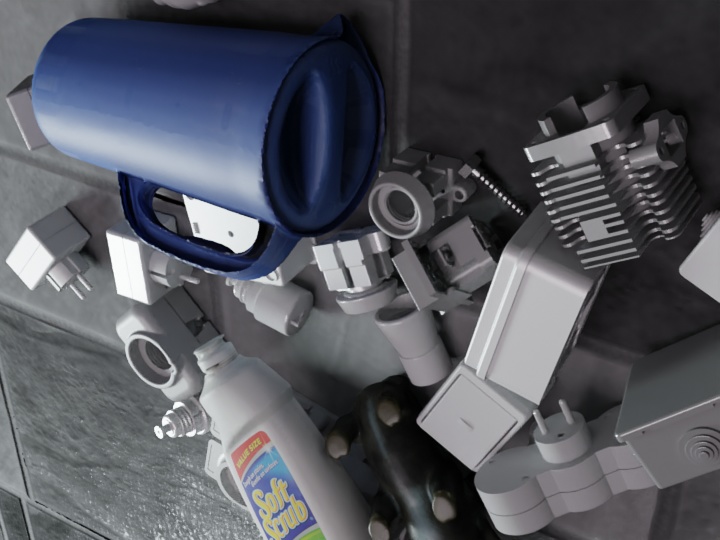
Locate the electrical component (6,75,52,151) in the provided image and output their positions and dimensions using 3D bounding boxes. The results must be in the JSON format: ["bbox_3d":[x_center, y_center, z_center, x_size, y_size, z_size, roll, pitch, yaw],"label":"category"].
[{"bbox_3d":[-0.233,-0.138,0.867,0.076,0.083,0.047,-18,111,2],"label":"electrical component"}]

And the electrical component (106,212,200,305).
[{"bbox_3d":[-0.168,-0.007,0.918,0.077,0.047,0.065,16,127,27],"label":"electrical component"}]

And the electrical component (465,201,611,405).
[{"bbox_3d":[0.119,0.021,0.705,0.057,0.078,0.113,27,131,15],"label":"electrical component"}]

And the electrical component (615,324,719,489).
[{"bbox_3d":[0.213,0.081,0.661,0.100,0.099,0.048,-30,103,32],"label":"electrical component"}]

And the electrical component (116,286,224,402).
[{"bbox_3d":[-0.168,0.066,0.958,0.095,0.059,0.054,53,134,-5],"label":"electrical component"}]

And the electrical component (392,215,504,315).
[{"bbox_3d":[0.064,-0.004,0.733,0.064,0.081,0.042,-34,72,17],"label":"electrical component"}]

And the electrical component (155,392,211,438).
[{"bbox_3d":[-0.152,0.132,0.982,0.040,0.078,0.040,24,125,39],"label":"electrical component"}]

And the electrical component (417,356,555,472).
[{"bbox_3d":[0.093,0.094,0.784,0.062,0.061,0.096,39,134,8],"label":"electrical component"}]

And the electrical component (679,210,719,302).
[{"bbox_3d":[0.247,-0.012,0.610,0.100,0.048,0.099,37,134,10],"label":"electrical component"}]

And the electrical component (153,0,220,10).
[{"bbox_3d":[-0.125,-0.204,0.759,0.062,0.048,0.048,-10,112,48],"label":"electrical component"}]

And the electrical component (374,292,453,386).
[{"bbox_3d":[0.043,0.054,0.810,0.044,0.044,0.065,-6,119,39],"label":"electrical component"}]

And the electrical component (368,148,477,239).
[{"bbox_3d":[0.037,-0.052,0.732,0.066,0.055,0.048,16,127,27],"label":"electrical component"}]

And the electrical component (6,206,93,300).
[{"bbox_3d":[-0.278,-0.006,0.999,0.076,0.047,0.066,49,135,-1],"label":"electrical component"}]

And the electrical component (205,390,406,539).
[{"bbox_3d":[-0.045,0.180,0.944,0.186,0.060,0.105,29,132,18],"label":"electrical component"}]

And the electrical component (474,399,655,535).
[{"bbox_3d":[0.143,0.122,0.738,0.138,0.052,0.073,-23,109,9],"label":"electrical component"}]

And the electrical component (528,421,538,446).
[{"bbox_3d":[0.141,0.138,0.794,0.040,0.040,0.046,15,121,28],"label":"electrical component"}]

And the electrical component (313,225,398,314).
[{"bbox_3d":[0.000,0.000,0.802,0.066,0.048,0.055,-8,106,39],"label":"electrical component"}]

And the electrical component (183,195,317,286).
[{"bbox_3d":[-0.087,-0.039,0.840,0.100,0.048,0.099,9,125,33],"label":"electrical component"}]

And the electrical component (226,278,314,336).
[{"bbox_3d":[-0.074,0.023,0.874,0.078,0.040,0.040,26,131,21],"label":"electrical component"}]
